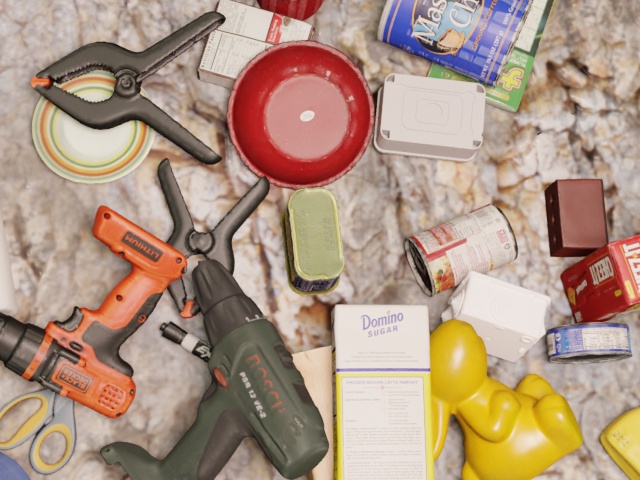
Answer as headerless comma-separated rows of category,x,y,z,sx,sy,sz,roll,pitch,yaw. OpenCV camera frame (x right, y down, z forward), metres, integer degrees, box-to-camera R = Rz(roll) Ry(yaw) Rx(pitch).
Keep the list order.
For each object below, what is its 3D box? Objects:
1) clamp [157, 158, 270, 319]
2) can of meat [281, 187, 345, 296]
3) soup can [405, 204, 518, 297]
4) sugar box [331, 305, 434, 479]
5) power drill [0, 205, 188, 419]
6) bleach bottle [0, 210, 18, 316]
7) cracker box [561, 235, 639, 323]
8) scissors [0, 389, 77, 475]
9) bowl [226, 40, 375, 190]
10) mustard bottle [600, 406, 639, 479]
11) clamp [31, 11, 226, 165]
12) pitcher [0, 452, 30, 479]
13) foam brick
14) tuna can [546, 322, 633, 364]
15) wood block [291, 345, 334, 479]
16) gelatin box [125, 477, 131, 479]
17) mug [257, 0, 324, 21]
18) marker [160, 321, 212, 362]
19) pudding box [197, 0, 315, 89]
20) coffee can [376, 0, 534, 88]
clamp,-0.115,-0.002,1.129,0.120,0.039,0.171,1,84,4
can of meat,-0.007,0.001,1.114,0.057,0.084,0.102,-6,79,-6
soup can,0.149,0.010,1.131,0.102,0.068,0.068,-23,81,-9
sugar box,0.058,0.151,1.017,0.093,0.048,0.176,1,74,-5
power drill,-0.234,0.062,1.060,0.184,0.057,0.187,32,89,-18
bleach bottle,-0.386,-0.035,1.106,0.102,0.068,0.251,-14,78,-9
cracker box,0.375,0.020,1.097,0.213,0.164,0.072,-15,78,-7
scissors,-0.245,0.161,1.100,0.201,0.016,0.096,-36,85,-10
bowl,-0.017,-0.130,1.127,0.162,0.055,0.162,-1,100,-7
mustard bottle,0.393,0.180,1.119,0.191,0.058,0.096,-40,82,-10
clamp,-0.197,-0.154,1.131,0.210,0.036,0.164,-6,84,-1
pitcher,-0.337,0.265,0.955,0.149,0.243,0.145,-20,84,-2
foam brick,0.277,-0.023,1.155,0.051,0.053,0.078,-2,78,-5
tuna can,0.280,0.108,1.112,0.086,0.086,0.034,-1,77,-4
wood block,0.029,0.211,1.071,0.090,0.090,0.206,-12,79,-7
gelatin box,-0.197,0.286,1.070,0.089,0.030,0.073,-34,83,-10
mug,-0.043,-0.293,1.171,0.117,0.081,0.093,14,78,-1
marker,-0.114,0.120,1.115,0.121,0.020,0.020,31,78,2
pudding box,-0.070,-0.207,1.175,0.113,0.039,0.090,16,81,2
coffee can,0.145,-0.237,1.150,0.140,0.103,0.103,24,78,7
